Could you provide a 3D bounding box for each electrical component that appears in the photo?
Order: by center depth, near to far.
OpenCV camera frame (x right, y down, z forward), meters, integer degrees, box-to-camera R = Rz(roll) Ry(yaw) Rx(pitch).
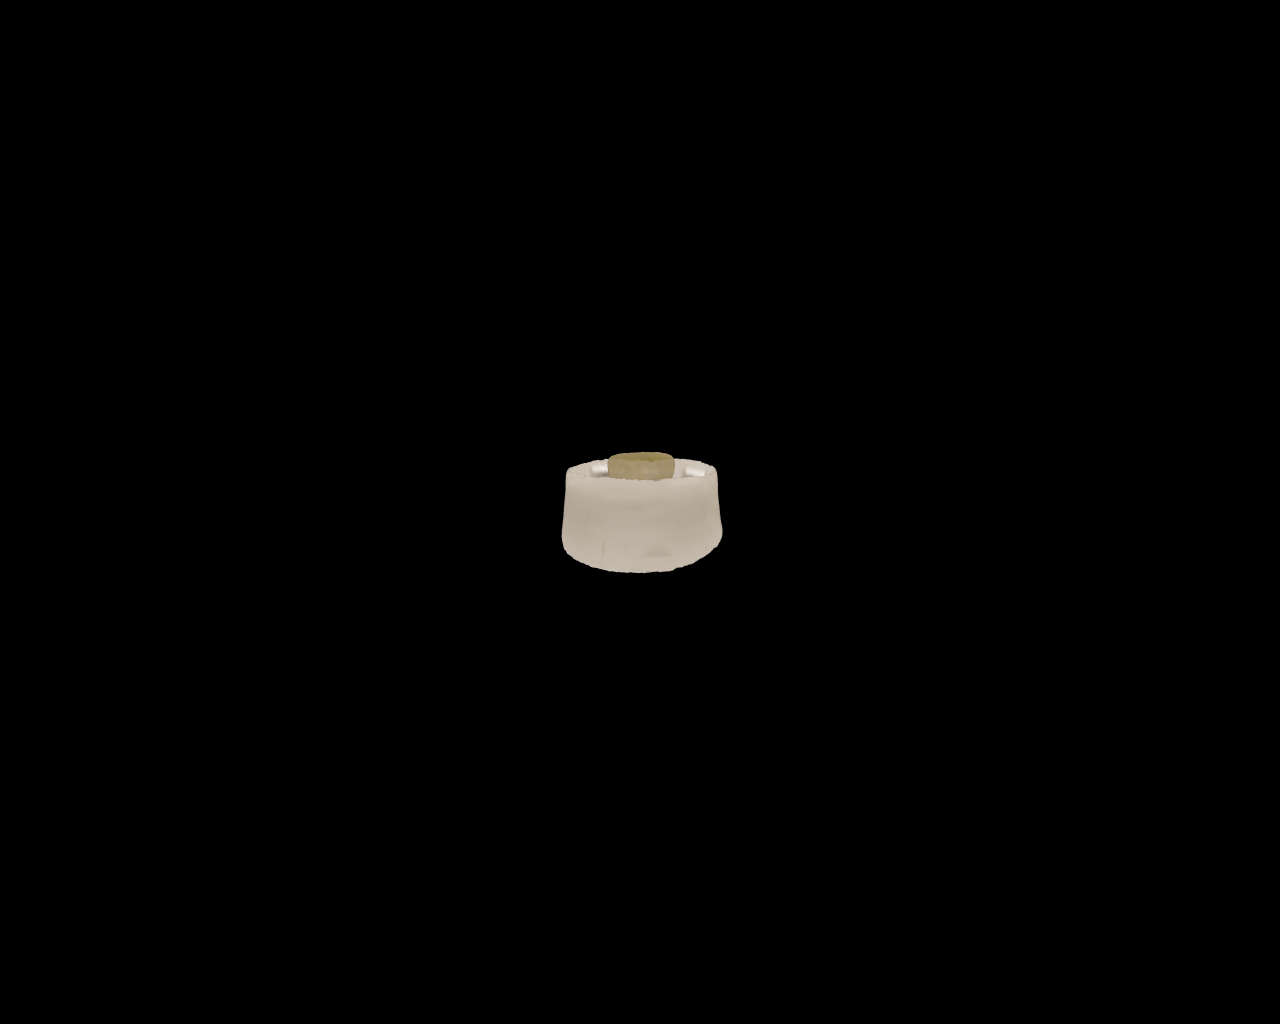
[{"bbox_3d":[0.001,-0.003,0.650,0.099,0.064,0.099,0,11,0],"label":"electrical component"}]
